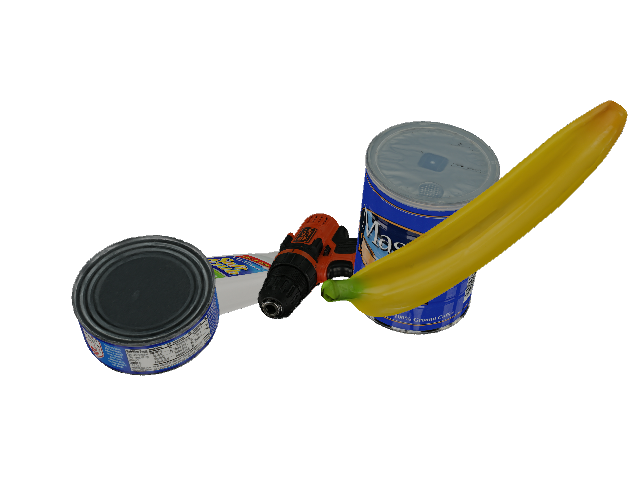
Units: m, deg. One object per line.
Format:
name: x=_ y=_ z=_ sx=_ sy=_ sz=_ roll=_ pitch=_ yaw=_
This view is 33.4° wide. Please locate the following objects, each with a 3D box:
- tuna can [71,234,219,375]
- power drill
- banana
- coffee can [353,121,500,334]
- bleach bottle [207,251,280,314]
tuna can: x=-0.104 y=0.039 z=0.646 sx=0.086 sy=0.086 sz=0.034 roll=0 pitch=-43 yaw=4
power drill: x=0.041 y=0.031 z=1.120 sx=0.188 sy=0.057 sz=0.184 roll=6 pitch=31 yaw=16
banana: x=0.092 y=-0.009 z=0.611 sx=0.198 sy=0.037 sz=0.069 roll=-34 pitch=-13 yaw=-3
coffee can: x=0.081 y=-0.009 z=0.855 sx=0.103 sy=0.140 sz=0.103 roll=3 pitch=42 yaw=-2
bleach bottle: x=-0.122 y=0.053 z=1.413 sx=0.250 sy=0.068 sz=0.103 roll=-12 pitch=28 yaw=-42
